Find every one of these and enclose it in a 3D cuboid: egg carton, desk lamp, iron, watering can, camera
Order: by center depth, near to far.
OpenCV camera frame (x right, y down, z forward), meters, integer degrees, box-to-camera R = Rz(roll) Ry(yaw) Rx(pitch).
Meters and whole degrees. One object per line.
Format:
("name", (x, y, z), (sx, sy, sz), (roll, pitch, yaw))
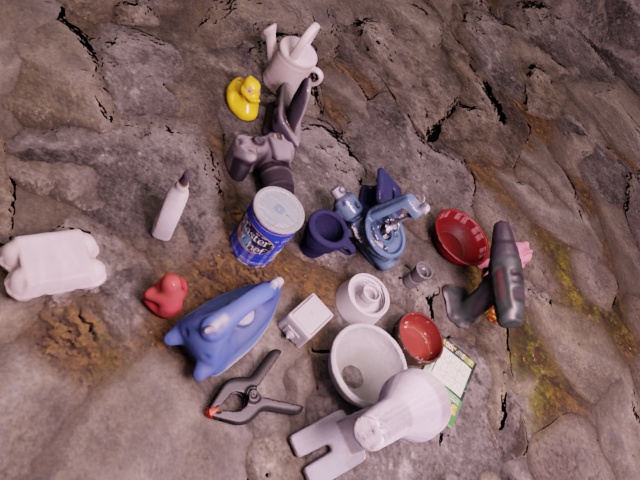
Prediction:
("egg carton", (-0.427, 0.040, 0.917), (0.151, 0.069, 0.107), (-11, 67, -36))
("desk lamp", (0.089, 0.314, 0.955), (0.204, 0.213, 0.118), (-17, 70, -37))
("iron", (-0.134, 0.122, 0.993), (0.118, 0.141, 0.259), (48, 49, 5))
("camera", (-0.110, -0.154, 1.216), (0.144, 0.100, 0.136), (-2, 62, -32))
("watering can", (-0.064, -0.444, 1.371), (0.173, 0.193, 0.101), (20, 52, -19))

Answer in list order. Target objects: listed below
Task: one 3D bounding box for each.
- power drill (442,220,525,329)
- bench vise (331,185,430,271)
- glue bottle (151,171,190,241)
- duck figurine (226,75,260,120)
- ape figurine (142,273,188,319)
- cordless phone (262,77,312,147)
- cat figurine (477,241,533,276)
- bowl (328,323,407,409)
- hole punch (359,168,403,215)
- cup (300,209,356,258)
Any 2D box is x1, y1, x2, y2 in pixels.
("power drill", (0.366, 0.099, 1.267), (0.076, 0.208, 0.229), (9, 56, -26))
("bench vise", (0.116, -0.043, 1.200), (0.208, 0.219, 0.121), (28, 50, -13))
("glue bottle", (-0.259, -0.071, 1.022), (0.037, 0.173, 0.078), (18, 53, -20))
("duck figurine", (-0.167, -0.339, 1.312), (0.078, 0.086, 0.104), (-10, 66, -35))
("ape figurine", (-0.258, 0.087, 0.974), (0.078, 0.092, 0.076), (0, 61, -31))
("cordless phone", (-0.053, -0.315, 1.299), (0.094, 0.184, 0.147), (15, 54, -22))
("cat figurine", (0.472, 0.047, 1.426), (0.128, 0.117, 0.067), (-11, 67, -36))
("bowl", (0.079, 0.247, 1.085), (0.168, 0.074, 0.167), (16, 54, -22))
("hole punch", (0.155, -0.102, 1.348), (0.101, 0.091, 0.108), (21, 52, -18))
("cup", (0.011, 0.004, 1.189), (0.118, 0.094, 0.092), (38, 48, -4))
